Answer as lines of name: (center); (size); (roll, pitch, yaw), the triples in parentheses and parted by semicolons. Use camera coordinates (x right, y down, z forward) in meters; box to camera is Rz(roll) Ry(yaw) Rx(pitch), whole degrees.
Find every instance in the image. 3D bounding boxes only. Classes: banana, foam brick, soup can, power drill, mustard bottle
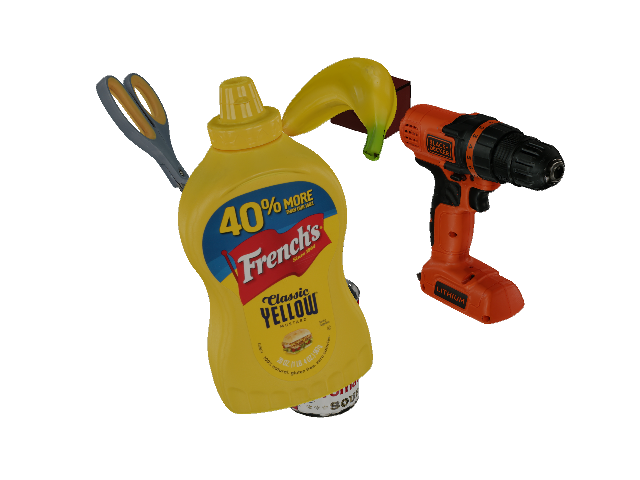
banana: (0.014, -0.104, 0.794); (0.037, 0.069, 0.198); (36, -2, -20)
foam brick: (0.055, -0.153, 1.179); (0.078, 0.053, 0.051); (20, 37, 33)
soup can: (-0.001, 0.089, 0.900); (0.068, 0.102, 0.068); (-1, 24, 0)
power drill: (0.147, -0.023, 0.970); (0.057, 0.188, 0.185); (-19, 28, -30)
mustard bottle: (-0.030, 0.001, 0.612); (0.096, 0.191, 0.058); (-15, 23, -12)

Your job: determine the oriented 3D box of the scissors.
scissors: (-0.133, -0.074, 0.977); (0.016, 0.201, 0.096); (-28, 26, 20)
